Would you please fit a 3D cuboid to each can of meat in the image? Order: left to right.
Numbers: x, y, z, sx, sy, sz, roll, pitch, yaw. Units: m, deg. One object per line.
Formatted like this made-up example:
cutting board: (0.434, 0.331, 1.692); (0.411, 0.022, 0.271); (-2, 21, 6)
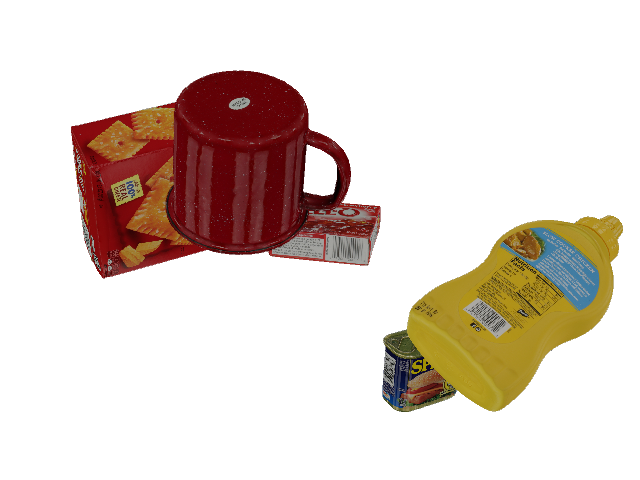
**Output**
can of meat: (0.126, 0.158, 1.329); (0.101, 0.084, 0.058); (-12, 29, -28)

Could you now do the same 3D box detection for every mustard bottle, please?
mustard bottle: (0.162, 0.038, 0.804); (0.191, 0.058, 0.096); (-36, 62, -24)

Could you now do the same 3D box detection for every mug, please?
mug: (-0.038, -0.049, 0.662); (0.117, 0.081, 0.093); (13, 42, 7)

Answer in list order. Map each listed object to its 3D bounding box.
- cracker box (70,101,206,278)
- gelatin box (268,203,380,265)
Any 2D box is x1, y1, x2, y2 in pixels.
cracker box: (-0.133, -0.059, 1.072); (0.213, 0.072, 0.164); (-16, -38, -19)
gelatin box: (0.004, -0.009, 0.925); (0.089, 0.030, 0.073); (6, 23, 9)
